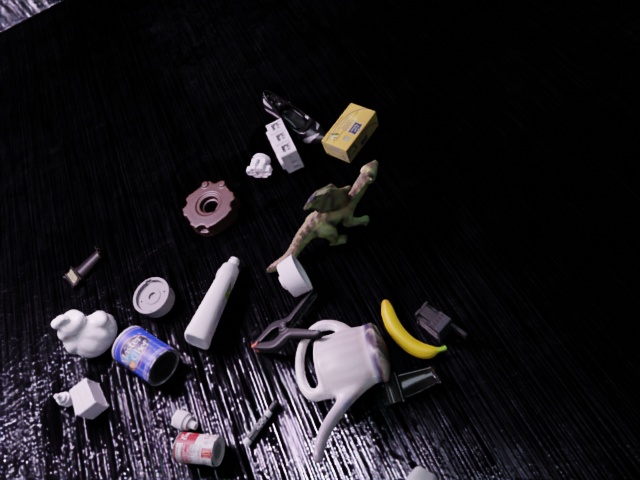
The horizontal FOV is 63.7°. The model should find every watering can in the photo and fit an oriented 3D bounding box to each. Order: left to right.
[{"bbox_3d":[0.056,0.316,1.179,0.224,0.102,0.356,-18,41,6],"label":"watering can"}]

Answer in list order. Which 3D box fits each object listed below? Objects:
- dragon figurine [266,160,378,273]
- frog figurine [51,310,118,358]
[{"bbox_3d":[0.004,-0.069,1.366,0.413,0.238,0.124,-38,63,-10],"label":"dragon figurine"},{"bbox_3d":[-0.638,0.246,1.401,0.138,0.156,0.125,-35,59,-6],"label":"frog figurine"}]
